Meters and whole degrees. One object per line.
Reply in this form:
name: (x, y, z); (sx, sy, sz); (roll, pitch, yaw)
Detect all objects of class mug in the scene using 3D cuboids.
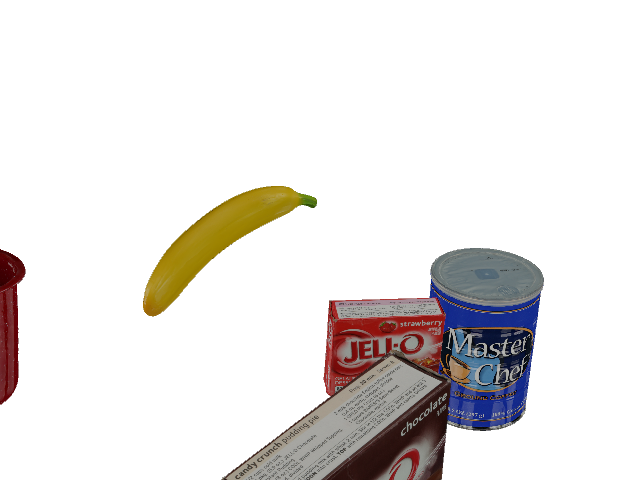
mug: (-0.233, 0.058, 0.637); (0.093, 0.081, 0.117); (20, 25, 35)

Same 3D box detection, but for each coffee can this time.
coffee can: (0.150, 0.092, 1.003); (0.103, 0.140, 0.103); (1, 26, -1)

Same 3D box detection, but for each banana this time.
banana: (-0.095, 0.002, 1.003); (0.198, 0.069, 0.037); (-33, 41, 2)

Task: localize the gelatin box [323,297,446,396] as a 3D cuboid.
gelatin box: (0.049, 0.083, 0.831); (0.089, 0.073, 0.030); (-2, 30, -8)

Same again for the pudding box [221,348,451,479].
pudding box: (0.009, 0.114, 0.469); (0.039, 0.090, 0.113); (27, 43, 32)
